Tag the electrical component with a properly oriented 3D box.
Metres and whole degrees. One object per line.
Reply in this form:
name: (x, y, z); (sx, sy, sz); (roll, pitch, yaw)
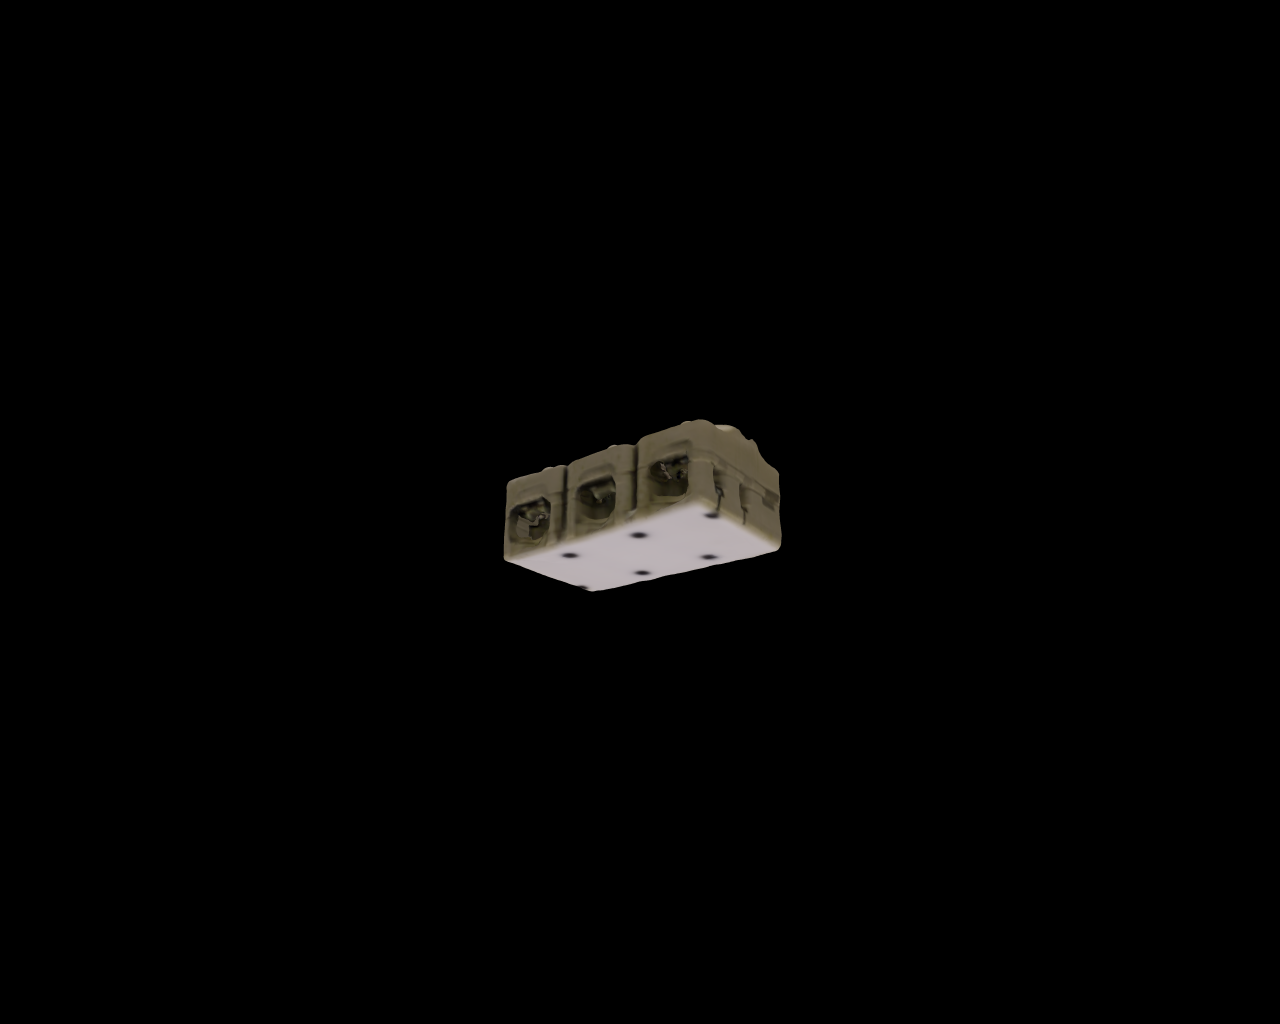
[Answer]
electrical component: (0.001, -0.003, 0.650); (0.150, 0.062, 0.089); (-16, -27, 34)
